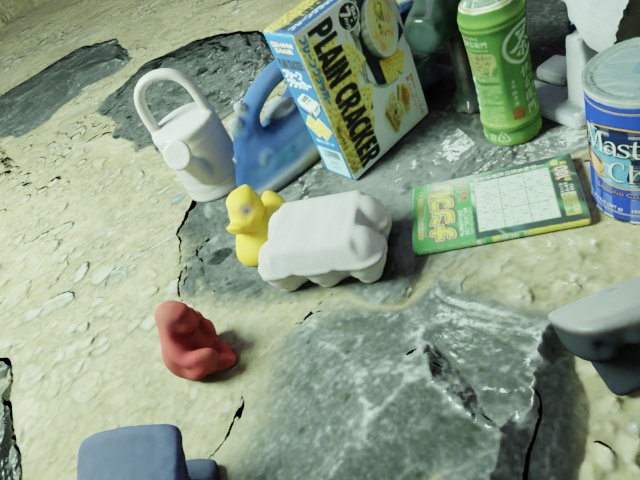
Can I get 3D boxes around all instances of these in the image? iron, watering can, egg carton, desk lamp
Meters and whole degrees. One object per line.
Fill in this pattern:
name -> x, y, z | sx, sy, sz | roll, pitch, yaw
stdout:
iron -> -0.059, -0.181, 0.820 | 0.118, 0.142, 0.259 | 14, 55, 40
watering can -> -0.187, -0.153, 0.822 | 0.101, 0.195, 0.172 | -34, 39, -8
egg carton -> 0.006, 0.002, 0.639 | 0.150, 0.070, 0.107 | -9, 43, 22
desk lamp -> 0.287, -0.232, 0.618 | 0.118, 0.214, 0.202 | -37, 40, -11

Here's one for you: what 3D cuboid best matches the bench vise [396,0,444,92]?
bench vise -> 0.102, -0.330, 0.827 | 0.122, 0.220, 0.206 | -43, 41, -17

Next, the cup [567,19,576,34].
cup -> 0.357, -0.259, 0.703 | 0.118, 0.095, 0.091 | -33, 39, -6

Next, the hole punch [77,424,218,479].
hole punch -> -0.150, 0.217, 0.477 | 0.108, 0.091, 0.101 | -14, 41, 17

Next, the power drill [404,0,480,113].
power drill -> 0.194, -0.283, 0.732 | 0.075, 0.209, 0.230 | 14, 55, 40

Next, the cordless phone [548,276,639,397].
cordless phone -> 0.235, 0.014, 0.403 | 0.147, 0.185, 0.094 | -24, 39, 4

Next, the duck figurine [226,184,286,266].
duck figurine -> -0.082, -0.031, 0.713 | 0.077, 0.086, 0.104 | -1, 46, 29

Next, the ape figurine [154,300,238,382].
ape figurine -> -0.139, 0.099, 0.598 | 0.076, 0.092, 0.077 | -17, 40, 13
